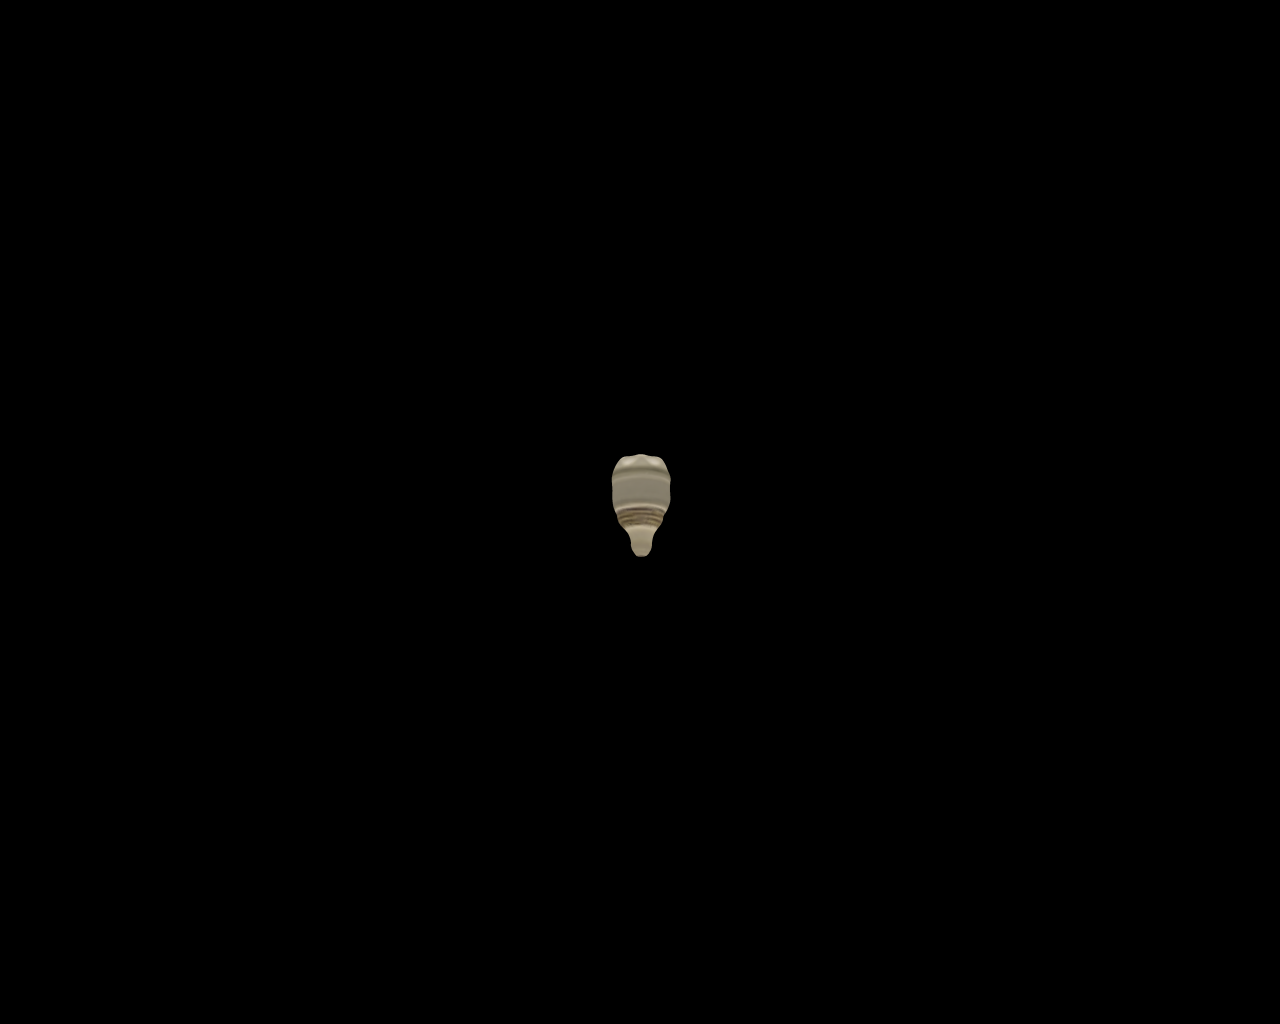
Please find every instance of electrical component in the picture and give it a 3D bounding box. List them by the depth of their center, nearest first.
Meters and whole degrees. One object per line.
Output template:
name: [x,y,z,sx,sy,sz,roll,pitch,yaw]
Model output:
electrical component: [0.001,-0.003,0.650,0.035,0.061,0.035,0,-14,0]
